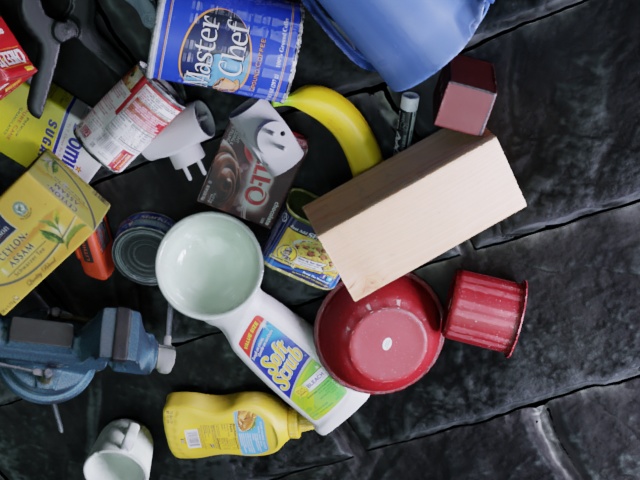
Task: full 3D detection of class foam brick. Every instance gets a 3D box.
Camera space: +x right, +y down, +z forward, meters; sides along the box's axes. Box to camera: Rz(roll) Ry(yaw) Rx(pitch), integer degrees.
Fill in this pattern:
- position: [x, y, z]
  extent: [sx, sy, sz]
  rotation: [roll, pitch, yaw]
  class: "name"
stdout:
- position: [0.147, -0.150, 1.092]
  extent: [0.051, 0.078, 0.053]
  rotation: [14, 121, -3]
  class: "foam brick"

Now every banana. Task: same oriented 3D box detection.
- position: [0.028, -0.101, 1.157]
  extent: [0.070, 0.037, 0.197]
  rotation: [-32, 117, 13]
  class: "banana"

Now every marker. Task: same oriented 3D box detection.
- position: [0.090, -0.104, 1.162]
  extent: [0.020, 0.020, 0.121]
  rotation: [7, 124, 0]
  class: "marker"

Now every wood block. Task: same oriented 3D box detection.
- position: [0.098, -0.036, 1.126]
  extent: [0.206, 0.090, 0.090]
  rotation: [-29, 116, 1]
  class: "wood block"

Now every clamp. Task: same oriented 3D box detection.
- position: [-0.271, -0.209, 1.098]
  extent: [0.120, 0.039, 0.171]
  rotation: [-31, 118, -16]
  class: "clamp"

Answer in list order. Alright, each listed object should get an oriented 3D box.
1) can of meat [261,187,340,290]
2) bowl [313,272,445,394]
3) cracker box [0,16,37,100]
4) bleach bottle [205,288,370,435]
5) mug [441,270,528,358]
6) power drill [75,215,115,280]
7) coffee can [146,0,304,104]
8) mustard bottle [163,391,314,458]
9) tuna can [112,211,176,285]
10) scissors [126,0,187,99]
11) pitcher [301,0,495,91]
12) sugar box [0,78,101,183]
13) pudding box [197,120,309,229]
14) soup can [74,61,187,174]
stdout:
- position: [-0.008, 0.002, 1.219]
  extent: [0.102, 0.057, 0.084]
  rotation: [24, 124, -10]
  class: "can of meat"
- position: [0.075, 0.115, 1.252]
  extent: [0.162, 0.055, 0.162]
  rotation: [-2, 104, -8]
  class: "bowl"
- position: [-0.412, -0.212, 1.074]
  extent: [0.164, 0.072, 0.213]
  rotation: [-31, 97, 23]
  class: "cracker box"
- position: [-0.058, 0.130, 1.305]
  extent: [0.250, 0.068, 0.103]
  rotation: [39, 115, -16]
  class: "bleach bottle"
- position: [0.187, 0.086, 1.245]
  extent: [0.081, 0.093, 0.117]
  rotation: [14, 159, 3]
  class: "mug"
- position: [-0.340, 0.013, 1.257]
  extent: [0.188, 0.057, 0.184]
  rotation: [-4, 123, 8]
  class: "power drill"
- position: [-0.095, -0.198, 1.059]
  extent: [0.140, 0.103, 0.103]
  rotation: [10, 124, -9]
  class: "coffee can"
- position: [-0.101, 0.238, 1.381]
  extent: [0.192, 0.058, 0.096]
  rotation: [-3, 124, 7]
  class: "mustard bottle"
- position: [-0.201, 0.011, 1.256]
  extent: [0.086, 0.033, 0.086]
  rotation: [3, 123, 4]
  class: "tuna can"
- position: [-0.195, -0.237, 1.104]
  extent: [0.096, 0.016, 0.202]
  rotation: [1, 123, 6]
  class: "scissors"
- position: [0.035, -0.264, 1.008]
  extent: [0.149, 0.145, 0.242]
  rotation: [-41, 108, 14]
  class: "pitcher"
- position: [-0.315, -0.130, 1.168]
  extent: [0.176, 0.048, 0.093]
  rotation: [34, 119, -14]
  class: "sugar box"
- position: [-0.074, -0.079, 1.182]
  extent: [0.090, 0.039, 0.114]
  rotation: [22, 122, -9]
  class: "pudding box"
- position: [-0.199, -0.127, 1.114]
  extent: [0.102, 0.068, 0.068]
  rotation: [-44, 111, 9]
  class: "soup can"
